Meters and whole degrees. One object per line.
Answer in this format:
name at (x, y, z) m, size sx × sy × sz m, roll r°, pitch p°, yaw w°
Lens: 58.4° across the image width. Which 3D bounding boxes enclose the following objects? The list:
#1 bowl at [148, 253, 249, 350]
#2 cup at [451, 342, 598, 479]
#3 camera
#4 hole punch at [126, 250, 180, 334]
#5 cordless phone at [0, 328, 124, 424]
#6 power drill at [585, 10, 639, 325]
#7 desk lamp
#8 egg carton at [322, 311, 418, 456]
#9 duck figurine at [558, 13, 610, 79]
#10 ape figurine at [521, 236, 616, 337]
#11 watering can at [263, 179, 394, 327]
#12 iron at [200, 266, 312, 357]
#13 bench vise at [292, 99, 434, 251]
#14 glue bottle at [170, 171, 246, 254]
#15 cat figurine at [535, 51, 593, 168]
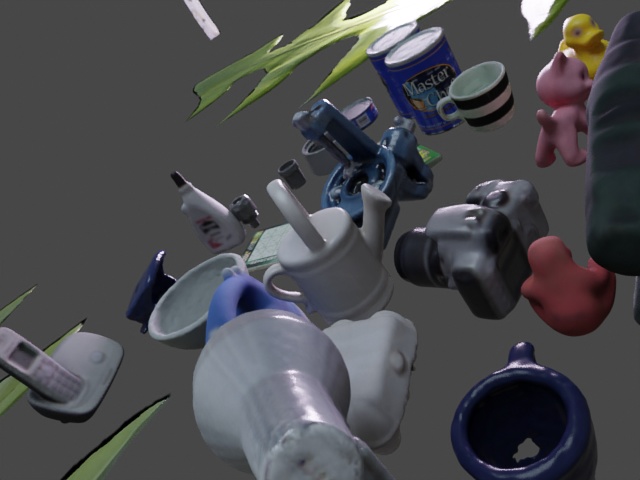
bowl at (-0.160, 0.102, 0.833) m, size 0.167 × 0.075 × 0.167 m, roll -27°, pitch 29°, yaw 16°
cup at (0.152, 0.141, 0.403) m, size 0.091 × 0.095 × 0.118 m, roll -17°, pitch 33°, yaw 31°
camera at (0.152, 0.000, 0.617) m, size 0.136 × 0.101 × 0.143 m, roll -1°, pitch 43°, yaw 47°
hole punch at (-0.288, 0.087, 0.980) m, size 0.101 × 0.091 × 0.108 m, roll -28°, pitch 29°, yaw 14°
cordless phone at (-0.399, 0.175, 0.863) m, size 0.094 × 0.185 × 0.147 m, roll -23°, pitch 30°, yaw 22°
power drill at (0.258, -0.038, 0.441) m, size 0.075 × 0.209 × 0.230 m, roll -10°, pitch 37°, yaw 39°
desk lamp at (0.012, 0.162, 0.397) m, size 0.118 × 0.214 × 0.202 m, roll -40°, pitch 28°, yaw -9°
egg carton at (0.041, 0.138, 0.558) m, size 0.107 × 0.069 × 0.150 m, roll -17°, pitch 33°, yaw 31°
duck figurine at (0.377, -0.284, 0.826) m, size 0.077 × 0.086 × 0.104 m, roll -33°, pitch 28°, yaw 4°
ape figurine at (0.213, 0.034, 0.505) m, size 0.077 × 0.092 × 0.076 m, roll -12°, pitch 36°, yaw 37°
watering can at (0.006, 0.002, 0.675) m, size 0.173 × 0.194 × 0.100 m, roll -44°, pitch 29°, yaw -15°
iron at (-0.084, 0.104, 0.672) m, size 0.118 × 0.142 × 0.258 m, roll -29°, pitch 28°, yaw 11°
bench vise at (0.051, -0.111, 0.774) m, size 0.121 × 0.220 × 0.207 m, roll -15°, pitch 34°, yaw 33°
glue bottle at (-0.209, -0.053, 1.021) m, size 0.078 × 0.173 × 0.037 m, roll -24°, pitch 30°, yaw 21°
cat figurine at (0.296, -0.170, 0.704) m, size 0.067 × 0.118 × 0.128 m, roll 0°, pitch 44°, yaw 48°
